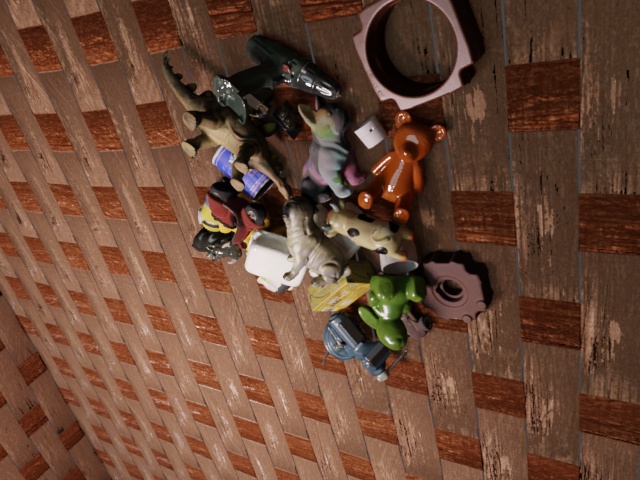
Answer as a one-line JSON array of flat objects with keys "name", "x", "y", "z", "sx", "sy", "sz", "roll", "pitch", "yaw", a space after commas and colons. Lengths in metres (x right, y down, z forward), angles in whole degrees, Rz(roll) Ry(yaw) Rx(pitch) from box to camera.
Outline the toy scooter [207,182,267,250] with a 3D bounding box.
[{"name": "toy scooter", "x": -0.209, "y": -0.053, "z": 1.313, "sx": 0.184, "sy": 0.075, "sz": 0.135, "roll": 32, "pitch": 126, "yaw": 27}]

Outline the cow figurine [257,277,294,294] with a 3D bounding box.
[{"name": "cow figurine", "x": -0.096, "y": 0.091, "z": 1.480, "sx": 0.098, "sy": 0.068, "sz": 0.167, "roll": 42, "pitch": 138, "yaw": -5}]

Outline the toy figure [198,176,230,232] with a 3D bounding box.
[{"name": "toy figure", "x": -0.277, "y": -0.091, "z": 1.472, "sx": 0.089, "sy": 0.082, "sz": 0.180, "roll": 46, "pitch": 132, "yaw": 2}]

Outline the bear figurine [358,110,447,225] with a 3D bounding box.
[{"name": "bear figurine", "x": 0.169, "y": -0.150, "z": 1.088, "sx": 0.120, "sy": 0.132, "sz": 0.195, "roll": 27, "pitch": 138, "yaw": 6}]

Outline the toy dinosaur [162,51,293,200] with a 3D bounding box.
[{"name": "toy dinosaur", "x": -0.226, "y": -0.264, "z": 1.231, "sx": 0.471, "sy": 0.198, "sz": 0.105, "roll": 43, "pitch": 136, "yaw": 2}]

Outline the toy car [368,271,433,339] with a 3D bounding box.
[{"name": "toy car", "x": 0.195, "y": 0.167, "z": 1.342, "sx": 0.089, "sy": 0.053, "sz": 0.202, "roll": -28, "pitch": 103, "yaw": 47}]

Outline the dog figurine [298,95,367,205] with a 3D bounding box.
[{"name": "dog figurine", "x": 0.004, "y": -0.200, "z": 1.185, "sx": 0.192, "sy": 0.108, "sz": 0.219, "roll": -11, "pitch": 109, "yaw": 43}]

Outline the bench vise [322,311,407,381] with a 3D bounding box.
[{"name": "bench vise", "x": 0.089, "y": 0.291, "z": 1.464, "sx": 0.223, "sy": 0.129, "sz": 0.240, "roll": 39, "pitch": 156, "yaw": -8}]

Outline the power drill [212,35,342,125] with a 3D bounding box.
[{"name": "power drill", "x": -0.099, "y": -0.322, "z": 1.099, "sx": 0.232, "sy": 0.207, "sz": 0.086, "roll": 42, "pitch": 158, "yaw": 18}]

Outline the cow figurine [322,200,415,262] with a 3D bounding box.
[{"name": "cow figurine", "x": 0.091, "y": -0.022, "z": 1.155, "sx": 0.195, "sy": 0.127, "sz": 0.085, "roll": 24, "pitch": 92, "yaw": 47}]

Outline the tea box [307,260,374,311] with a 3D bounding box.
[{"name": "tea box", "x": 0.053, "y": 0.118, "z": 1.364, "sx": 0.169, "sy": 0.098, "sz": 0.068, "roll": -44, "pitch": 51, "yaw": 43}]

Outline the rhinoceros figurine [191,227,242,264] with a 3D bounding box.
[{"name": "rhinoceros figurine", "x": -0.290, "y": 0.011, "z": 1.532, "sx": 0.191, "sy": 0.112, "sz": 0.073, "roll": 12, "pitch": 125, "yaw": 38}]

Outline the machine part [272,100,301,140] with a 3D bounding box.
[{"name": "machine part", "x": -0.073, "y": -0.266, "z": 1.193, "sx": 0.084, "sy": 0.039, "sz": 0.139, "roll": 55, "pitch": 177, "yaw": -4}]

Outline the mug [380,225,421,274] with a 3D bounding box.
[{"name": "mug", "x": 0.184, "y": 0.015, "z": 1.216, "sx": 0.081, "sy": 0.109, "sz": 0.107, "roll": -37, "pitch": 53, "yaw": 51}]

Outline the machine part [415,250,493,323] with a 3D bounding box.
[{"name": "machine part", "x": 0.302, "y": 0.106, "z": 1.221, "sx": 0.180, "sy": 0.056, "sz": 0.179, "roll": 19, "pitch": 128, "yaw": 25}]

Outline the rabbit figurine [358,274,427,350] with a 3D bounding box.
[{"name": "rabbit figurine", "x": 0.153, "y": 0.164, "z": 1.234, "sx": 0.159, "sy": 0.121, "sz": 0.170, "roll": -6, "pitch": 83, "yaw": 62}]

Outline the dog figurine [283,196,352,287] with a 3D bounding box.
[{"name": "dog figurine", "x": -0.004, "y": -0.002, "z": 1.220, "sx": 0.172, "sy": 0.121, "sz": 0.190, "roll": 2, "pitch": 124, "yaw": -9}]

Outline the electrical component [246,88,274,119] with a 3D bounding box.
[{"name": "electrical component", "x": -0.151, "y": -0.322, "z": 1.222, "sx": 0.102, "sy": 0.078, "sz": 0.045, "roll": 35, "pitch": 134, "yaw": 0}]

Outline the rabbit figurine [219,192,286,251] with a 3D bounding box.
[{"name": "rabbit figurine", "x": -0.168, "y": -0.025, "z": 1.440, "sx": 0.163, "sy": 0.122, "sz": 0.173, "roll": 14, "pitch": 142, "yaw": 15}]

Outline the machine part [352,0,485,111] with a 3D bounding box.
[{"name": "machine part", "x": 0.177, "y": -0.352, "z": 0.967, "sx": 0.201, "sy": 0.087, "sz": 0.201, "roll": -14, "pitch": 113, "yaw": 41}]
